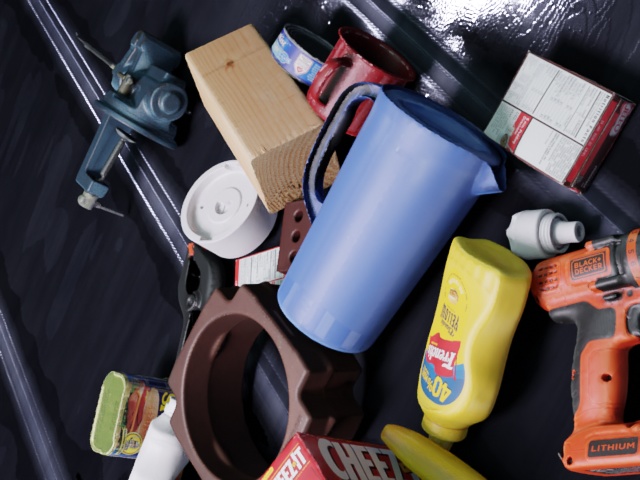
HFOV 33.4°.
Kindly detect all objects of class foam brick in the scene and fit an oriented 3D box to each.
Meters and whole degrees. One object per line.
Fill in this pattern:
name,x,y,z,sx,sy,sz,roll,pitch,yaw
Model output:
foam brick,-0.007,0.001,1.129,0.053,0.051,0.078,-6,73,47

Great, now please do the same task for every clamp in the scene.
clamp,-0.131,0.078,1.250,0.120,0.039,0.171,-22,62,40

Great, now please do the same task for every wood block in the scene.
wood block,-0.065,-0.139,1.185,0.090,0.090,0.206,-26,49,-7

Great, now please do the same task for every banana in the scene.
banana,0.132,0.217,0.889,0.037,0.069,0.198,-51,48,-3

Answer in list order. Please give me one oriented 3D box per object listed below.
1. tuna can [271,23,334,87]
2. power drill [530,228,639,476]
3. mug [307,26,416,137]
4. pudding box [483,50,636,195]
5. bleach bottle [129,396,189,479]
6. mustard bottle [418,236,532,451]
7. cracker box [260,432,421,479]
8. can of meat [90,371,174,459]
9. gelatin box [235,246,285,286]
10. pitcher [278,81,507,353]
tuna can,-0.011,-0.200,1.174,0.034,0.086,0.086,-54,45,23
power drill,0.248,0.082,0.820,0.185,0.057,0.187,-21,60,46
mug,0.033,-0.160,1.095,0.093,0.117,0.082,45,118,22
pudding box,0.208,-0.105,0.939,0.114,0.039,0.090,41,108,44
bleach bottle,-0.196,0.301,1.204,0.068,0.102,0.251,17,89,8
mustard bottle,0.126,0.100,0.927,0.096,0.058,0.192,-133,52,-62
cracker box,0.068,0.260,0.876,0.072,0.163,0.214,-55,45,17
can of meat,-0.217,0.210,1.267,0.058,0.083,0.102,4,80,48
gelatin box,-0.056,0.050,1.184,0.089,0.030,0.073,-17,66,43
pitcher,0.052,-0.022,1.015,0.243,0.145,0.149,-59,20,20
